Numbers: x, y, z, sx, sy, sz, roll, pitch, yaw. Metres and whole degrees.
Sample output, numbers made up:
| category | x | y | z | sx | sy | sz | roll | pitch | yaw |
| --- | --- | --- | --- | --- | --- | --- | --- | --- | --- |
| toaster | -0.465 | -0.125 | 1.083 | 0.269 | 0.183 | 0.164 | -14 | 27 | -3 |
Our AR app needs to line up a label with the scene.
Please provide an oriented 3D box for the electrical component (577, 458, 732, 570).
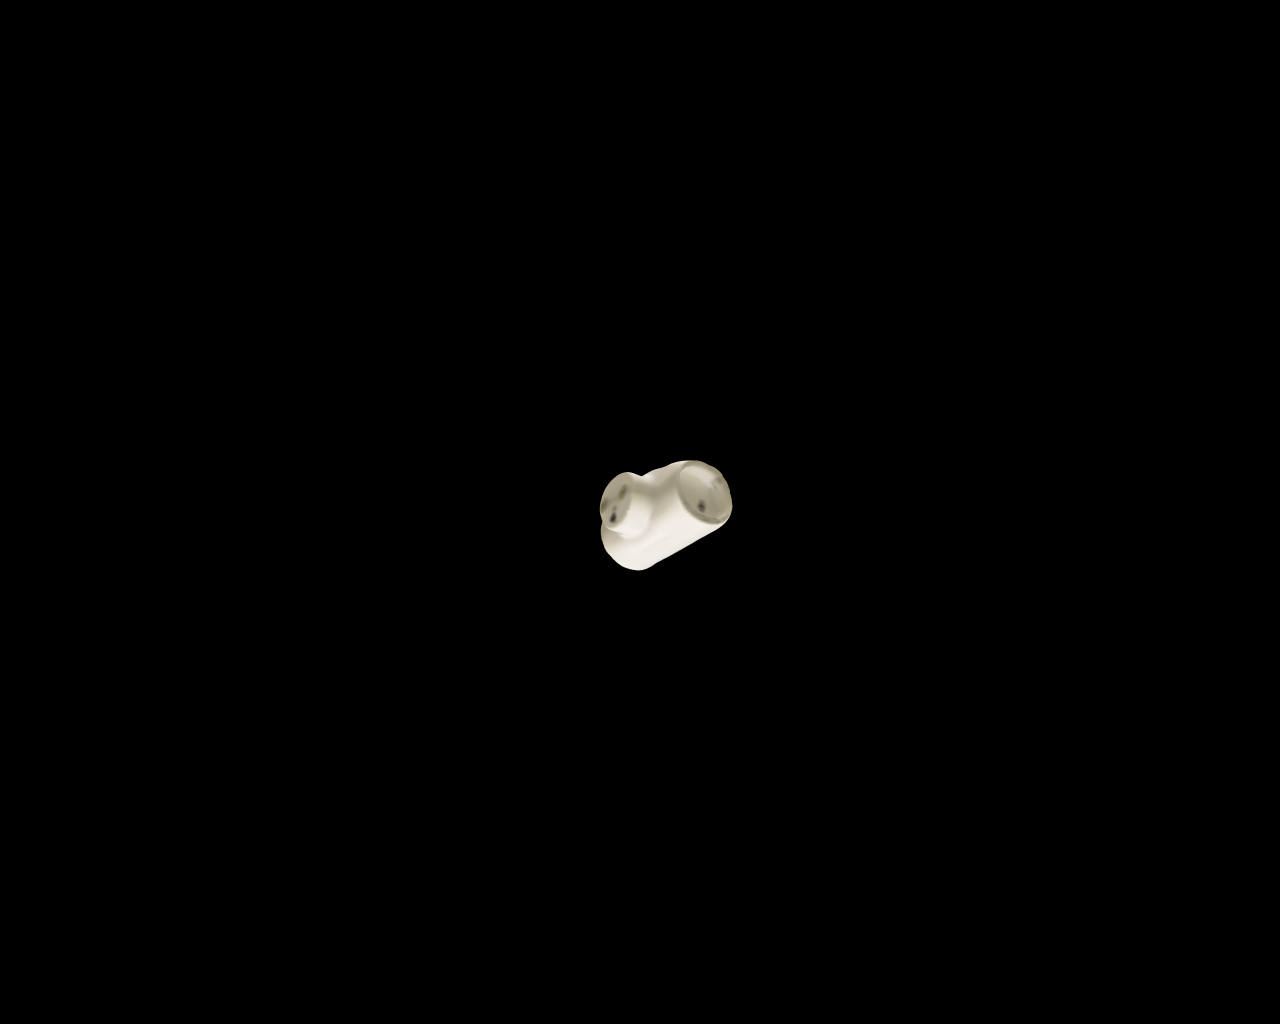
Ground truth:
| category | x | y | z | sx | sy | sz | roll | pitch | yaw |
| --- | --- | --- | --- | --- | --- | --- | --- | --- | --- |
| electrical component | 0.001 | -0.003 | 0.650 | 0.079 | 0.043 | 0.077 | 19 | -34 | -31 |
